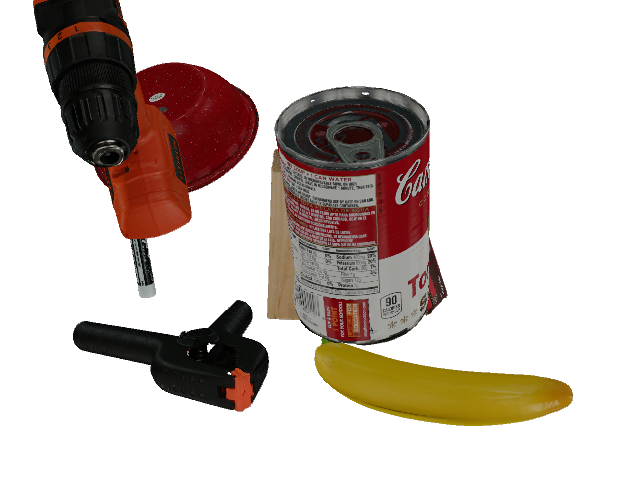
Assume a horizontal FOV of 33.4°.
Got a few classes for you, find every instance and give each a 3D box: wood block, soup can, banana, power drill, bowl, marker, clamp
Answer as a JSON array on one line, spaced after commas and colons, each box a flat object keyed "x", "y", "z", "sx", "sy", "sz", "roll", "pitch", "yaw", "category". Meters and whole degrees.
[{"x": -0.022, "y": -0.007, "z": 1.397, "sx": 0.090, "sy": 0.206, "sz": 0.091, "roll": 3, "pitch": 25, "yaw": -1, "category": "wood block"}, {"x": 0.017, "y": -0.010, "z": 0.493, "sx": 0.068, "sy": 0.102, "sz": 0.068, "roll": -3, "pitch": 35, "yaw": 2, "category": "soup can"}, {"x": 0.070, "y": 0.096, "z": 0.738, "sx": 0.198, "sy": 0.037, "sz": 0.069, "roll": 11, "pitch": 35, "yaw": 29, "category": "banana"}, {"x": -0.131, "y": -0.082, "z": 0.693, "sx": 0.057, "sy": 0.184, "sz": 0.187, "roll": -14, "pitch": -33, "yaw": -3, "category": "power drill"}, {"x": -0.141, "y": -0.113, "z": 0.977, "sx": 0.162, "sy": 0.162, "sz": 0.055, "roll": 0, "pitch": -41, "yaw": 17, "category": "bowl"}, {"x": -0.198, "y": 0.005, "z": 1.168, "sx": 0.020, "sy": 0.121, "sz": 0.020, "roll": -6, "pitch": 22, "yaw": 2, "category": "marker"}, {"x": -0.094, "y": 0.091, "z": 0.886, "sx": 0.164, "sy": 0.036, "sz": 0.210, "roll": -10, "pitch": 16, "yaw": -31, "category": "clamp"}]

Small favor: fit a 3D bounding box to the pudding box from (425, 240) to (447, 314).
[{"x": 0.057, "y": 0.016, "z": 1.002, "sx": 0.114, "sy": 0.090, "sz": 0.039, "roll": 12, "pitch": 43, "yaw": 42, "category": "pudding box"}]
